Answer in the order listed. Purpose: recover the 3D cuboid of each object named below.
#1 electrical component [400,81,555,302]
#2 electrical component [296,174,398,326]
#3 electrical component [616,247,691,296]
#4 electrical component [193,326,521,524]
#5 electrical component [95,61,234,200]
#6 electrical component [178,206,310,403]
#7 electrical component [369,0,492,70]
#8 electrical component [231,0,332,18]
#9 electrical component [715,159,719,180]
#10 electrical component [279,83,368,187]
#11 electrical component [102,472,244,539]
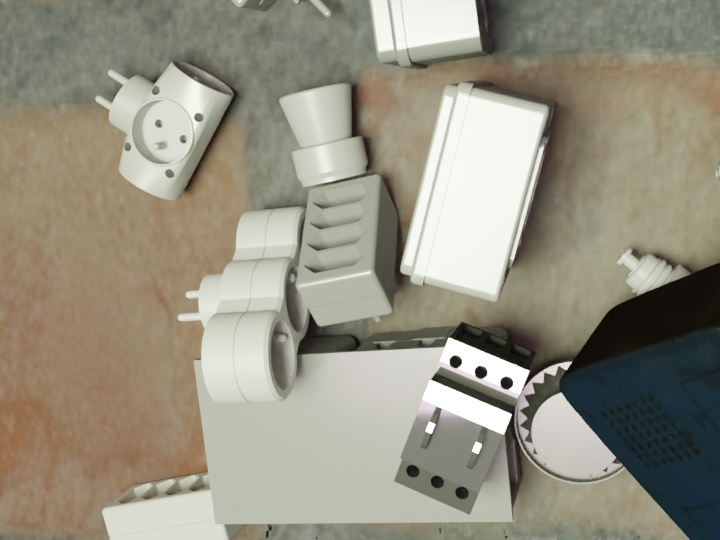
[{"bbox_3d":[0.069,-0.048,0.602,0.056,0.109,0.108,15,103,9],"label":"electrical component"},{"bbox_3d":[0.000,0.000,0.651,0.047,0.083,0.075,-11,135,16],"label":"electrical component"},{"bbox_3d":[0.181,0.016,0.619,0.078,0.040,0.040,40,107,5],"label":"electrical component"},{"bbox_3d":[0.001,0.096,0.669,0.186,0.060,0.105,-4,98,15],"label":"electrical component"},{"bbox_3d":[-0.131,-0.097,0.679,0.079,0.044,0.077,32,106,7],"label":"electrical component"},{"bbox_3d":[-0.072,0.020,0.643,0.074,0.138,0.052,-4,134,15],"label":"electrical component"},{"bbox_3d":[0.037,-0.172,0.605,0.057,0.078,0.113,-6,98,13],"label":"electrical component"},{"bbox_3d":[-0.037,-0.184,0.638,0.075,0.047,0.083,46,107,3],"label":"electrical component"},{"bbox_3d":[0.239,-0.055,0.563,0.100,0.099,0.048,-10,109,16],"label":"electrical component"},{"bbox_3d":[-0.021,-0.082,0.652,0.045,0.045,0.055,-11,97,16],"label":"electrical component"},{"bbox_3d":[-0.117,0.181,0.721,0.083,0.047,0.075,-13,96,16],"label":"electrical component"}]
